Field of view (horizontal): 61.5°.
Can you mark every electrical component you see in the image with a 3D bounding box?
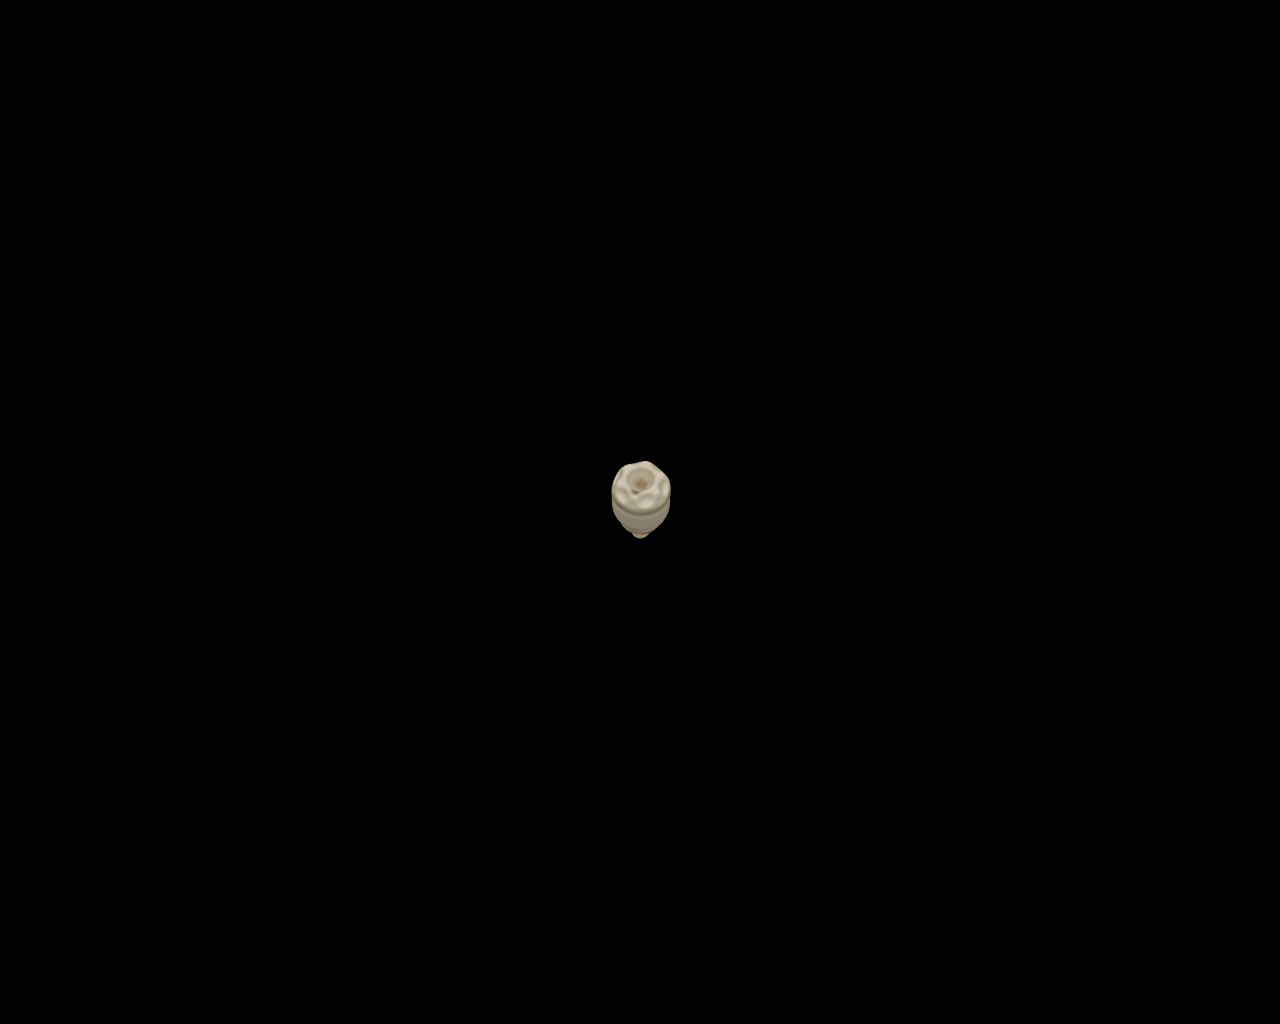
[{"bbox_3d":[0.001,-0.003,0.650,0.035,0.035,0.061,0,-34,0],"label":"electrical component"}]
